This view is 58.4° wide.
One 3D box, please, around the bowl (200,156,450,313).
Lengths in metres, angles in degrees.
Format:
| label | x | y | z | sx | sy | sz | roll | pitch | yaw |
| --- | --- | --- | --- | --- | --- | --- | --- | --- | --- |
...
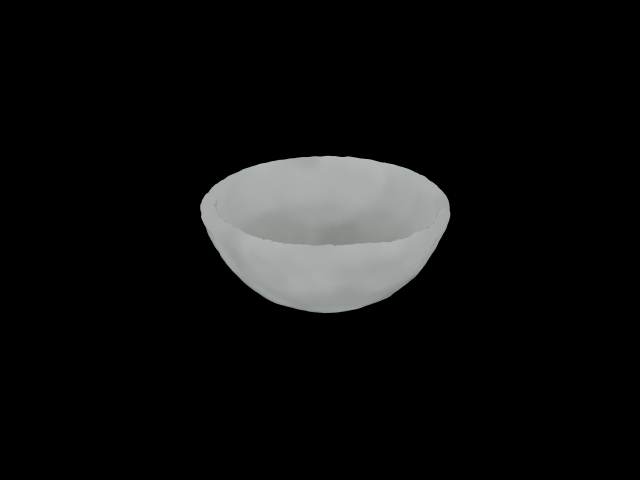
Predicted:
| label | x | y | z | sx | sy | sz | roll | pitch | yaw |
| --- | --- | --- | --- | --- | --- | --- | --- | --- | --- |
| bowl | 0.004 | 0.001 | 0.400 | 0.167 | 0.075 | 0.167 | 0 | 27 | 0 |
